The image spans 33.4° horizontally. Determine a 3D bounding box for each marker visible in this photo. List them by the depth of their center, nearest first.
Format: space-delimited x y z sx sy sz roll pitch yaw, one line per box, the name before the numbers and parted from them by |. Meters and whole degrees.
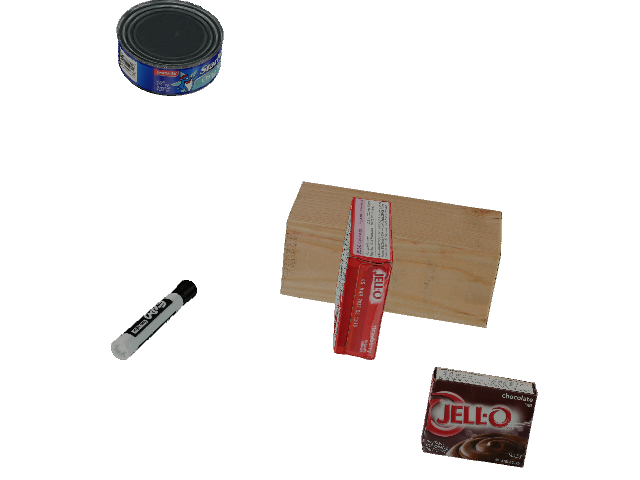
marker | -0.146 0.068 0.955 0.020 0.020 0.121 0 25 27

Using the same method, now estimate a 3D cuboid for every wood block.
wood block | 0.071 0.013 1.071 0.206 0.090 0.090 9 30 6

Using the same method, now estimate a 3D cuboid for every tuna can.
tuna can | -0.123 -0.157 0.871 0.086 0.086 0.034 0 -40 -10

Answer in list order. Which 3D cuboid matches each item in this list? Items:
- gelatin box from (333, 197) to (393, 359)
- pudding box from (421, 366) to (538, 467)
gelatin box | 0.029 0.023 0.700 0.030 0.073 0.089 8 28 -2
pudding box | 0.171 0.191 1.155 0.113 0.090 0.039 7 21 3
